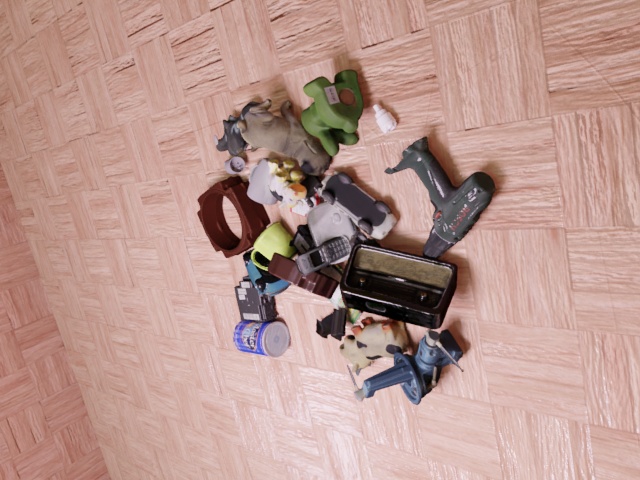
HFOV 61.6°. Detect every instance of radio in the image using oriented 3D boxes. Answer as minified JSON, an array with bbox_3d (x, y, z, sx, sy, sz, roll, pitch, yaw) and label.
[{"bbox_3d":[0.161,0.095,1.124,0.230,0.131,0.073,12,146,22],"label":"radio"}]

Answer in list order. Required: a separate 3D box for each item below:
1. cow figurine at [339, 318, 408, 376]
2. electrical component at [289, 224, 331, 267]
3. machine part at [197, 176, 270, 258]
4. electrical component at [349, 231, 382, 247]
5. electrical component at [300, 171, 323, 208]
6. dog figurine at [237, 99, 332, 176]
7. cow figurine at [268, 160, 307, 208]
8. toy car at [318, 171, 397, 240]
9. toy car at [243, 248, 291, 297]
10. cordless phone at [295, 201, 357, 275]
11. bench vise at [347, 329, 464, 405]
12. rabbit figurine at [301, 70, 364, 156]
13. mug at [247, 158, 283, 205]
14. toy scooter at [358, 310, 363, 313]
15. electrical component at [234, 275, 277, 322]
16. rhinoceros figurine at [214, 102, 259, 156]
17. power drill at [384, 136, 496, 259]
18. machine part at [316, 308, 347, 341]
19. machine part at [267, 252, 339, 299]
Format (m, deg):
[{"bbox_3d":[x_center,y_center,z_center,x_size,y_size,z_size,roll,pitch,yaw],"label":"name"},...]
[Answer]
[{"bbox_3d":[0.129,0.258,1.311,0.195,0.085,0.127,-17,94,41],"label":"cow figurine"},{"bbox_3d":[-0.020,0.023,1.350,0.119,0.048,0.074,53,132,28],"label":"electrical component"},{"bbox_3d":[-0.248,-0.062,1.510,0.201,0.087,0.201,-26,91,45],"label":"machine part"},{"bbox_3d":[0.108,0.020,1.220,0.102,0.045,0.078,41,141,-20],"label":"electrical component"},{"bbox_3d":[-0.027,-0.126,1.291,0.063,0.021,0.094,-41,60,17],"label":"electrical component"},{"bbox_3d":[-0.080,-0.220,1.235,0.191,0.172,0.121,51,145,23],"label":"dog figurine"},{"bbox_3d":[-0.081,-0.117,1.264,0.167,0.068,0.098,-119,34,-53],"label":"cow figurine"},{"bbox_3d":[0.082,-0.080,1.208,0.202,0.073,0.056,40,175,23],"label":"toy car"},{"bbox_3d":[-0.146,0.096,1.478,0.162,0.109,0.102,48,151,28],"label":"toy car"},{"bbox_3d":[-0.002,-0.005,1.242,0.089,0.184,0.146,-14,98,49],"label":"cordless phone"},{"bbox_3d":[0.189,0.288,1.170,0.223,0.241,0.129,95,154,-57],"label":"bench vise"},{"bbox_3d":[0.026,-0.271,1.175,0.159,0.121,0.170,61,154,-6],"label":"rabbit figurine"},{"bbox_3d":[-0.139,-0.160,1.381,0.110,0.081,0.107,46,123,40],"label":"mug"},{"bbox_3d":[0.140,0.127,1.204,0.184,0.135,0.075,10,113,38],"label":"toy scooter"},{"bbox_3d":[-0.190,0.168,1.571,0.115,0.058,0.134,-2,100,41],"label":"electrical component"},{"bbox_3d":[-0.207,-0.279,1.387,0.190,0.073,0.112,-34,85,45],"label":"rhinoceros figurine"},{"bbox_3d":[0.223,-0.086,1.076,0.207,0.086,0.232,56,140,14],"label":"power drill"},{"bbox_3d":[0.031,0.221,1.385,0.139,0.039,0.084,149,125,-60],"label":"machine part"},{"bbox_3d":[-0.043,0.089,1.312,0.180,0.179,0.056,23,86,34],"label":"machine part"}]
